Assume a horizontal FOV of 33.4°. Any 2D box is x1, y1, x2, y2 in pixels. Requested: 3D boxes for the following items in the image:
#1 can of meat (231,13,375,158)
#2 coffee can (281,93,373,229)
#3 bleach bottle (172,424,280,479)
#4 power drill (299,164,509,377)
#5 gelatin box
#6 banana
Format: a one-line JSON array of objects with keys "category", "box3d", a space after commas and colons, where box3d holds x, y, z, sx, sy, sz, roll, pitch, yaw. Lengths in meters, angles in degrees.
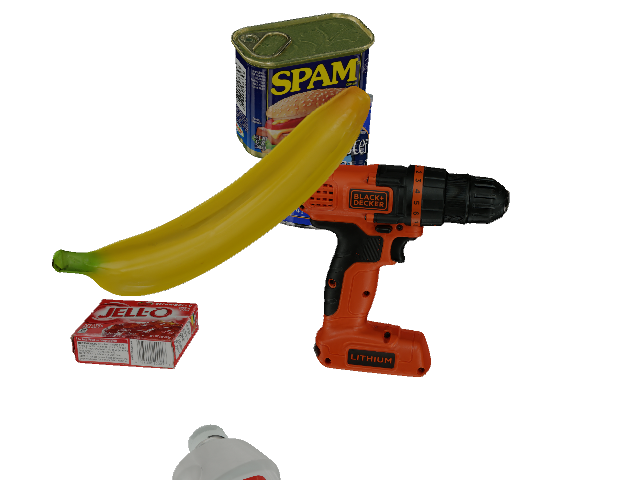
[{"category": "can of meat", "box3d": [-0.014, -0.115, 0.796, 0.102, 0.084, 0.057, -14, 41, -20]}, {"category": "coffee can", "box3d": [0.000, -0.090, 1.151, 0.103, 0.140, 0.103, 4, 12, -1]}, {"category": "bleach bottle", "box3d": [-0.057, 0.216, 0.718, 0.102, 0.068, 0.251, -12, 33, -13]}, {"category": "power drill", "box3d": [0.067, 0.024, 0.943, 0.184, 0.188, 0.057, 5, 17, 8]}, {"category": "gelatin box", "box3d": [-0.156, 0.077, 0.906, 0.089, 0.030, 0.073, 3, 21, 10]}, {"category": "banana", "box3d": [-0.052, -0.018, 0.611, 0.198, 0.037, 0.069, -31, -19, -3]}]
